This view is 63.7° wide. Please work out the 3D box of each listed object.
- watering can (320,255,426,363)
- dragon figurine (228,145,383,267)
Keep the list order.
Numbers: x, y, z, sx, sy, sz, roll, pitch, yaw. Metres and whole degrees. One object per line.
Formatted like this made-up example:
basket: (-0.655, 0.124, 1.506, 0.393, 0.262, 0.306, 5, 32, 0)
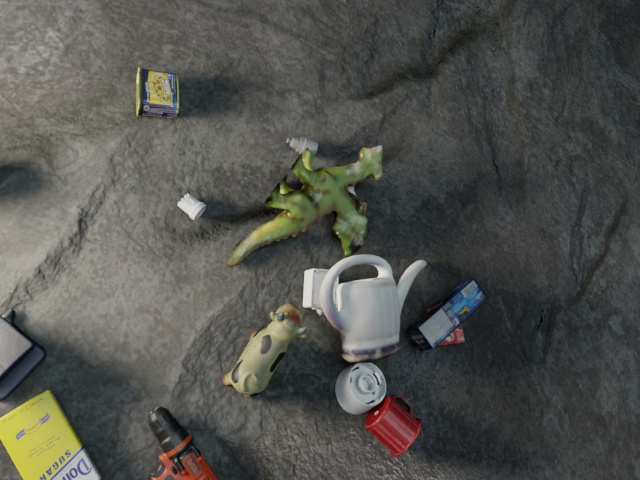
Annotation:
watering can: (0.134, 0.142, 1.115, 0.348, 0.103, 0.225, 0, 84, -43)
dragon figurine: (0.003, -0.057, 1.136, 0.242, 0.122, 0.413, 35, 80, -9)
